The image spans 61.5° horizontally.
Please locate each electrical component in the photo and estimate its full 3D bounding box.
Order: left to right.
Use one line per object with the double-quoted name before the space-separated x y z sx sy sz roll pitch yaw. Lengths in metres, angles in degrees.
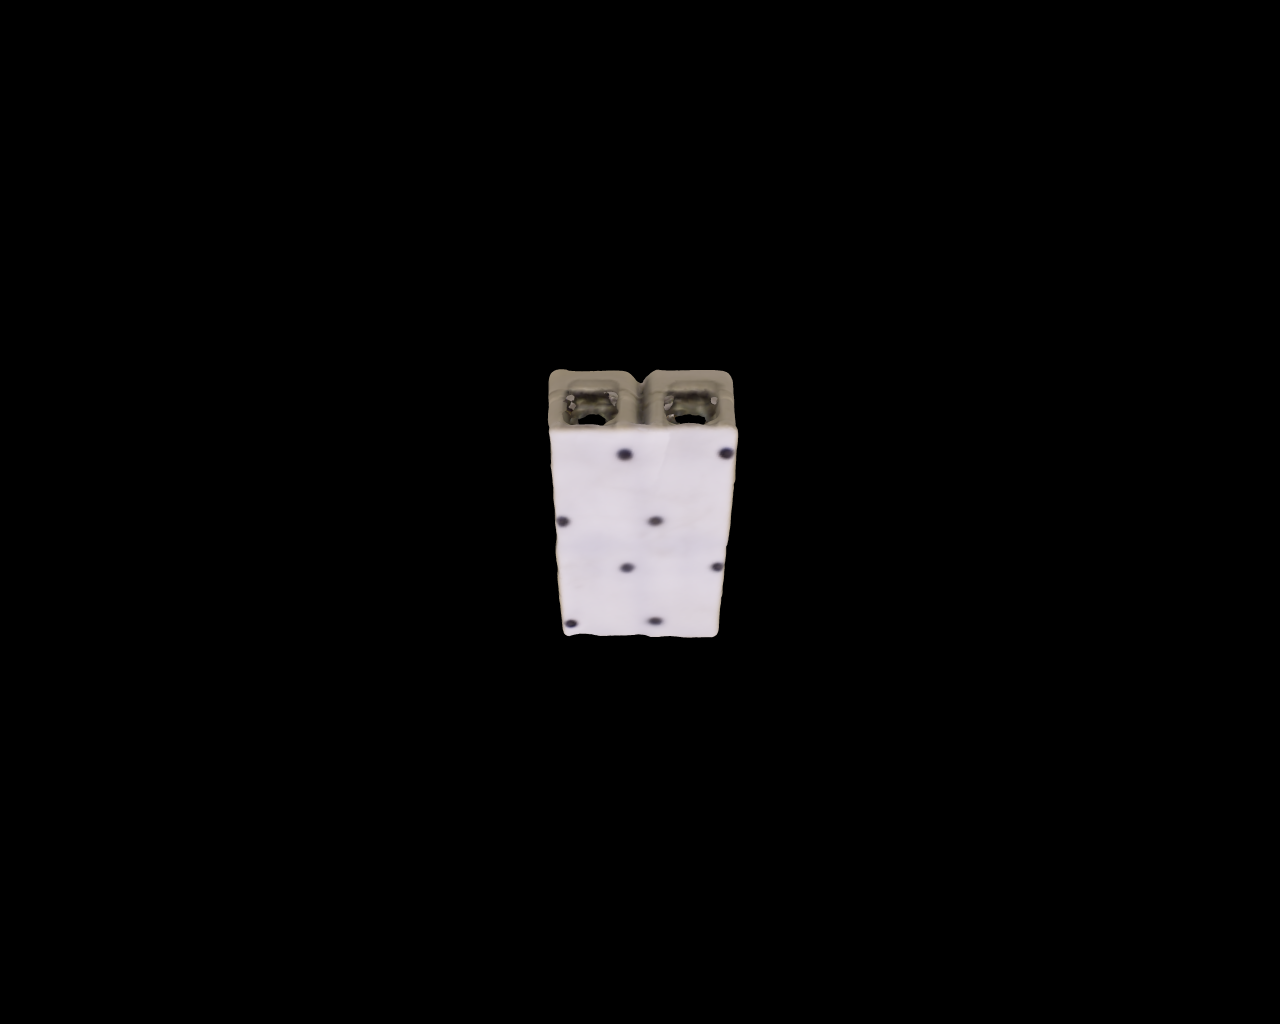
"electrical component" 0.001 -0.003 0.650 0.105 0.060 0.186 0 -43 0
